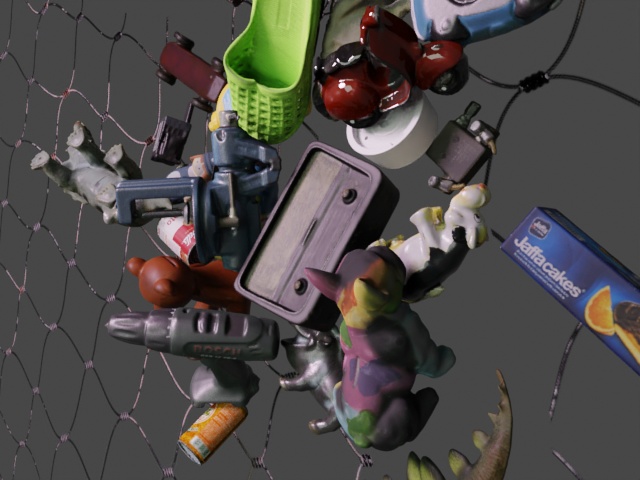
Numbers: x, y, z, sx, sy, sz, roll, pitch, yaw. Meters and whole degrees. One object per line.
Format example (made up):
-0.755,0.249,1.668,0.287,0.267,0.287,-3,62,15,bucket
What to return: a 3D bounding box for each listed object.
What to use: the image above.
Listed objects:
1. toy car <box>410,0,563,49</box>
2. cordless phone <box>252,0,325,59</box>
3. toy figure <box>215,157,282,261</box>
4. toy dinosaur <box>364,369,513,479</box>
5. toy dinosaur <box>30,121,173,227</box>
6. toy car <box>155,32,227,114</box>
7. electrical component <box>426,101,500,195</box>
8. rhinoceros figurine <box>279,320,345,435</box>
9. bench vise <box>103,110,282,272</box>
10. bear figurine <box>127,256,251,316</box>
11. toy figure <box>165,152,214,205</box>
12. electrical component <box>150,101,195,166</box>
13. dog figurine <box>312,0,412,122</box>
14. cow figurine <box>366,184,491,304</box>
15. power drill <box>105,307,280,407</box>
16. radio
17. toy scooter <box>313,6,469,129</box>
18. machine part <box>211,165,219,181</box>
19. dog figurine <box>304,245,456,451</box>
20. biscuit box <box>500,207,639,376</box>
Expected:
0.185,-0.269,0.577,0.162,0.103,0.109,-1,97,34,toy car
-0.045,-0.348,0.735,0.146,0.089,0.184,106,166,-51,cordless phone
-0.117,-0.049,0.829,0.089,0.082,0.180,27,108,30,toy figure
0.121,0.370,0.634,0.199,0.105,0.471,44,111,33,toy dinosaur
-0.374,-0.090,0.984,0.405,0.192,0.131,33,79,27,toy dinosaur
-0.214,-0.286,0.920,0.202,0.053,0.089,39,102,35,toy car
0.166,-0.102,0.630,0.102,0.045,0.078,-48,64,27,electrical component
0.001,0.171,0.742,0.112,0.073,0.190,-45,65,30,rhinoceros figurine
-0.170,-0.062,0.724,0.241,0.129,0.223,-4,112,-4,bench vise
-0.196,0.088,0.819,0.120,0.196,0.131,24,106,32,bear figurine
-0.213,-0.108,0.920,0.154,0.058,0.064,-26,104,33,toy figure
-0.255,-0.190,0.939,0.075,0.048,0.119,16,91,65,electrical component
0.038,-0.273,0.707,0.190,0.121,0.172,126,157,-45,dog figurine
0.142,0.008,0.635,0.167,0.068,0.098,-37,74,35,cow figurine
-0.172,0.167,0.785,0.086,0.232,0.207,-90,0,-46,power drill
-0.001,-0.002,0.705,0.131,0.073,0.229,27,90,34,radio
0.058,-0.191,0.587,0.184,0.135,0.075,-9,65,40,toy scooter
-0.146,-0.113,0.838,0.039,0.084,0.138,30,130,9,machine part
0.053,0.116,0.601,0.109,0.219,0.191,12,62,43,dog figurine
0.279,0.052,0.533,0.203,0.059,0.062,49,118,27,biscuit box
